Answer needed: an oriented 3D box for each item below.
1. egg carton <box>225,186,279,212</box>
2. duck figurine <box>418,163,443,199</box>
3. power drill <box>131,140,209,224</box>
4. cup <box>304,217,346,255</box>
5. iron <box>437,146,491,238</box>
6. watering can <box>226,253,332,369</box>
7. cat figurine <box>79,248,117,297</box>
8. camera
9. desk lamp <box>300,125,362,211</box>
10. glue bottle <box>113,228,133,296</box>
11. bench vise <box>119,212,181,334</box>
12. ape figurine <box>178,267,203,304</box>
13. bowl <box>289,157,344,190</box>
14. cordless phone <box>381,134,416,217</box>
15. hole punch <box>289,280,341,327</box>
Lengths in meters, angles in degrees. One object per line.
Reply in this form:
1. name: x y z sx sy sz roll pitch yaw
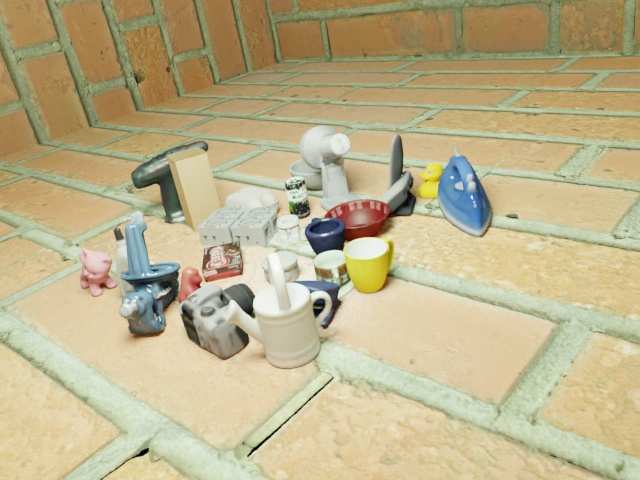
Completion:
1. egg carton: -0.190 -0.098 1.592 0.149 0.069 0.107 13 35 39
2. duck figurine: 0.310 -0.163 1.522 0.104 0.086 0.077 -11 26 -1
3. power drill: -0.409 -0.162 1.641 0.230 0.209 0.075 -18 27 -15
4. cup: 0.012 0.005 1.284 0.092 0.095 0.117 -19 27 -16
5. iron: 0.349 -0.124 1.366 0.118 0.142 0.258 -8 26 4
6. watering can: -0.070 0.116 0.978 0.173 0.194 0.100 -24 29 -25
7. cat figurine: -0.527 0.062 1.338 0.127 0.118 0.067 17 37 43
8. camera: -0.182 0.134 1.089 0.137 0.101 0.142 -30 32 -34
9. desk lamp: 0.039 -0.195 1.538 0.118 0.214 0.202 -19 28 -18
10. glue bottle: -0.418 0.051 1.258 0.078 0.173 0.037 -3 27 14
11. bench vise: -0.346 0.065 1.152 0.121 0.220 0.207 -14 27 -7
12. ape figurine: -0.263 0.099 1.198 0.076 0.092 0.077 -12 26 -4
13. bowl: -0.006 -0.196 1.714 0.167 0.075 0.167 -8 26 4
14. cordless phone: 0.187 -0.164 1.454 0.094 0.185 0.147 -3 27 15
15. hole punch: -0.023 0.104 1.102 0.108 0.091 0.101 2 29 23
